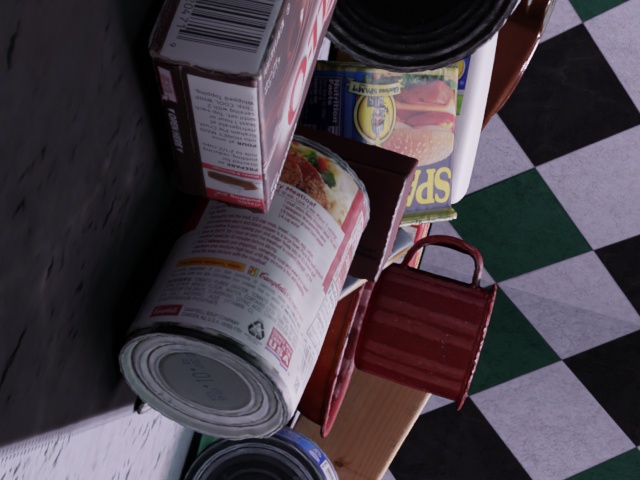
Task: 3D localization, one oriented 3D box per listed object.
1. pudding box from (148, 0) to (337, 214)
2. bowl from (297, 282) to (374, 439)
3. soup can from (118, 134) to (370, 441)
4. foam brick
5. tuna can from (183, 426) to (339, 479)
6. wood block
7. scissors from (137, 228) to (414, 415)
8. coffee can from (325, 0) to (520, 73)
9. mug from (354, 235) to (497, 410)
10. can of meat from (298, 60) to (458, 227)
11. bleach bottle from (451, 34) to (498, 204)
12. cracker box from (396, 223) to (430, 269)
[{"bbox_3d":[-0.019,-0.079,0.367,0.090,0.039,0.113,90,17,-65],"label":"pudding box"},{"bbox_3d":[0.003,0.055,0.757,0.162,0.055,0.162,17,89,-83],"label":"bowl"},{"bbox_3d":[-0.027,0.017,0.410,0.068,0.068,0.102,97,12,-51],"label":"soup can"},{"bbox_3d":[0.000,-0.020,0.491,0.051,0.078,0.053,-53,160,-73],"label":"foam brick"},{"bbox_3d":[-0.032,0.143,0.570,0.033,0.086,0.086,16,90,-81],"label":"tuna can"},{"bbox_3d":[0.041,0.133,0.936,0.206,0.091,0.090,-66,176,37],"label":"wood block"},{"bbox_3d":[-0.028,0.047,0.528,0.201,0.016,0.096,-31,173,-39],"label":"scissors"},{"bbox_3d":[0.051,-0.139,0.520,0.140,0.103,0.103,-51,156,-71],"label":"coffee can"},{"bbox_3d":[0.076,0.053,0.752,0.093,0.081,0.117,-47,152,-74],"label":"mug"},{"bbox_3d":[0.029,-0.052,0.563,0.101,0.058,0.084,-8,103,-48],"label":"can of meat"},{"bbox_3d":[0.079,-0.154,0.783,0.068,0.102,0.251,-60,158,-59],"label":"bleach bottle"},{"bbox_3d":[0.076,-0.026,1.070,0.213,0.072,0.164,-67,171,-49],"label":"cracker box"}]
